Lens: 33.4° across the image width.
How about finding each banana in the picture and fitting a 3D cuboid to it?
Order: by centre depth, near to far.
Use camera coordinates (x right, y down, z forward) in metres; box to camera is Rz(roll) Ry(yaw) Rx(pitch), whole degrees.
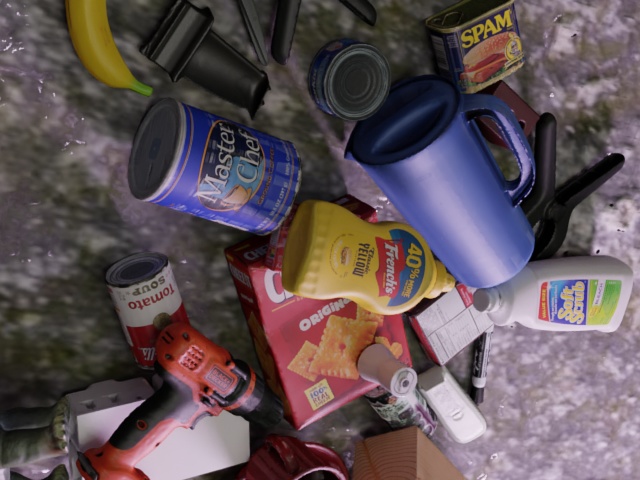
[{"bbox_3d":[-0.202,-0.225,0.983,0.069,0.037,0.198,-15,114,-27],"label":"banana"}]

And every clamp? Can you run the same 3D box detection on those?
[{"bbox_3d":[-0.006,-0.272,1.076,0.120,0.039,0.171,-20,117,-23],"label":"clamp"},{"bbox_3d":[0.278,-0.048,1.318,0.164,0.036,0.210,29,95,-38],"label":"clamp"}]

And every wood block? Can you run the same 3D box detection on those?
[{"bbox_3d":[0.130,0.328,1.316,0.090,0.090,0.206,-20,132,27],"label":"wood block"}]

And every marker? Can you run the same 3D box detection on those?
[{"bbox_3d":[0.206,0.156,1.364,0.020,0.020,0.121,-5,110,-28],"label":"marker"}]

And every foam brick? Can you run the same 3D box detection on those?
[{"bbox_3d":[0.203,-0.148,1.232,0.078,0.051,0.053,34,89,-34],"label":"foam brick"}]

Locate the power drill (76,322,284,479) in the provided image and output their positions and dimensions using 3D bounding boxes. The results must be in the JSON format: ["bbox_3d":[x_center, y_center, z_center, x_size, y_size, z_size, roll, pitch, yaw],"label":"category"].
[{"bbox_3d":[-0.140,0.194,1.084,0.187,0.057,0.184,-51,128,-6],"label":"power drill"}]

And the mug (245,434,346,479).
[{"bbox_3d":[-0.033,0.257,1.155,0.093,0.082,0.117,-32,125,-18],"label":"mug"}]

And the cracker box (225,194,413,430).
[{"bbox_3d":[0.004,0.081,1.190,0.164,0.072,0.213,-25,117,-21],"label":"cracker box"}]

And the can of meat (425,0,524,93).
[{"bbox_3d":[0.175,-0.220,1.188,0.102,0.058,0.084,-29,122,-17],"label":"can of meat"}]

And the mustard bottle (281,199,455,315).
[{"bbox_3d":[0.058,0.025,1.086,0.191,0.058,0.096,15,85,-29],"label":"mustard bottle"}]

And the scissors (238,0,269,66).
[{"bbox_3d":[-0.099,-0.264,1.040,0.096,0.016,0.202,-12,113,-24],"label":"scissors"}]

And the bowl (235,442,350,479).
[{"bbox_3d":[-0.047,0.298,1.250,0.161,0.055,0.162,-10,112,-27],"label":"bowl"}]

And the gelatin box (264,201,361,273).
[{"bbox_3d":[-0.007,0.001,1.100,0.089,0.030,0.073,10,94,-26],"label":"gelatin box"}]

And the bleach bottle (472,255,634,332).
[{"bbox_3d":[0.283,0.073,1.324,0.250,0.068,0.103,-3,115,-39],"label":"bleach bottle"}]

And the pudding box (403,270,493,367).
[{"bbox_3d":[0.164,0.086,1.304,0.113,0.039,0.090,-36,122,-12],"label":"pudding box"}]

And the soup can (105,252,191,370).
[{"bbox_3d":[-0.172,0.071,1.089,0.068,0.069,0.102,-25,117,-20],"label":"soup can"}]

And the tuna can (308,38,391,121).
[{"bbox_3d":[0.033,-0.170,1.138,0.086,0.034,0.086,-10,112,-26],"label":"tuna can"}]

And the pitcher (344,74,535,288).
[{"bbox_3d":[0.154,-0.059,1.186,0.145,0.149,0.242,-46,127,-8],"label":"pitcher"}]

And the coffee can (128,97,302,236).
[{"bbox_3d":[-0.104,-0.071,1.055,0.140,0.103,0.103,17,98,-33],"label":"coffee can"}]
